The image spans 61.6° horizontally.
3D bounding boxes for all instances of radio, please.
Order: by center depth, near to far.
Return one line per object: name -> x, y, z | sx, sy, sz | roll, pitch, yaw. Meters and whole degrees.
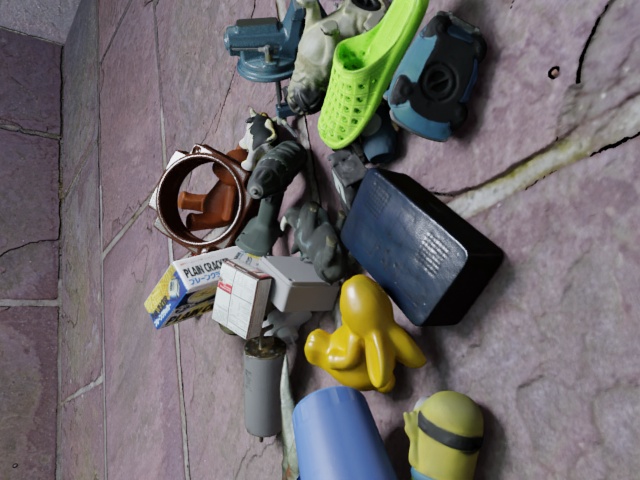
radio -> 0.126, 0.007, 0.743 | 0.230, 0.073, 0.131 | 51, 125, 46

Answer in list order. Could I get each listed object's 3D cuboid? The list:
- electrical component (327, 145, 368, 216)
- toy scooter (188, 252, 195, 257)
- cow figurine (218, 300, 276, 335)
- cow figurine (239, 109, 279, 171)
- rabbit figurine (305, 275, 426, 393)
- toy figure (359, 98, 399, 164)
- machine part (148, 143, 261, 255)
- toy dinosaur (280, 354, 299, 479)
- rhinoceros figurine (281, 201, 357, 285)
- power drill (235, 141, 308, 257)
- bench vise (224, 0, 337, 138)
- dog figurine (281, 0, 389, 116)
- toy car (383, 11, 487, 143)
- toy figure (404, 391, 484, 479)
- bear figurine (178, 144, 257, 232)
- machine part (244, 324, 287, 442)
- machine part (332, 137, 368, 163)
electrical component -> 0.053, -0.084, 0.859 | 0.075, 0.048, 0.119 | 61, 176, 36
toy scooter -> -0.315, 0.087, 1.318 | 0.183, 0.075, 0.135 | -62, 40, 33
cow figurine -> -0.139, 0.125, 1.032 | 0.195, 0.127, 0.085 | -39, 58, 46
cow figurine -> -0.118, -0.215, 1.079 | 0.167, 0.068, 0.098 | -103, 29, -47
rabbit figurine -> 0.059, 0.131, 0.736 | 0.163, 0.122, 0.173 | 47, 145, 42
toy figure -> 0.089, -0.197, 0.838 | 0.064, 0.057, 0.154 | -8, 74, 6
machine part -> -0.230, -0.079, 1.095 | 0.202, 0.087, 0.201 | 31, 97, 11
toy dinosaur -> -0.002, 0.388, 0.827 | 0.192, 0.131, 0.405 | -61, 36, 27
rhinoceros figurine -> -0.002, -0.003, 0.917 | 0.190, 0.073, 0.112 | 55, 131, 45
power drill -> -0.096, -0.070, 0.968 | 0.232, 0.086, 0.207 | -63, -11, -53
bench vise -> -0.054, -0.317, 0.978 | 0.240, 0.224, 0.129 | 88, 163, -45
dog figurine -> 0.027, -0.305, 0.896 | 0.190, 0.172, 0.121 | 106, 147, -54
toy car -> 0.147, -0.217, 0.727 | 0.103, 0.109, 0.161 | -146, 75, -74
toy figure -> 0.155, 0.276, 0.658 | 0.089, 0.082, 0.180 | 0, 80, 42
bear figurine -> -0.220, -0.120, 1.179 | 0.120, 0.132, 0.195 | 60, 137, 38
machine part -> -0.099, 0.262, 0.961 | 0.079, 0.079, 0.243 | 33, 127, 50
machine part -> 0.050, -0.188, 0.902 | 0.084, 0.039, 0.139 | -15, 74, 57
